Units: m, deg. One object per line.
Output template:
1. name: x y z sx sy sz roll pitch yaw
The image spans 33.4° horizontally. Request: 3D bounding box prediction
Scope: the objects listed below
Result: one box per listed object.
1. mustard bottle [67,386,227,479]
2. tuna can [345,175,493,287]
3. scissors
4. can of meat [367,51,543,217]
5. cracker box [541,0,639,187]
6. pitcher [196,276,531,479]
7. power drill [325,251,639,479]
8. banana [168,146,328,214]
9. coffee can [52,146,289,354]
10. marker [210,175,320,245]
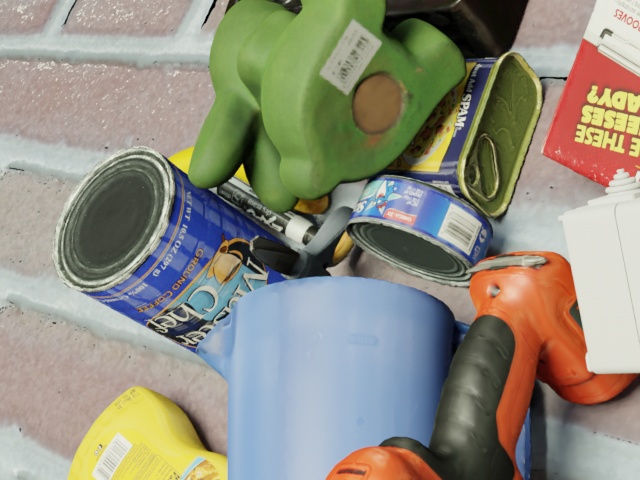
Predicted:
1. mustard bottle: -0.084 0.176 0.675 0.192 0.058 0.096 30 85 44
2. tuna can: 0.061 -0.005 0.649 0.086 0.086 0.033 11 71 41
3. scissors: -0.004 0.001 0.634 0.016 0.202 0.096 26 73 13
4. can of meat: 0.084 -0.069 0.688 0.084 0.057 0.102 6 69 42
5. cracker box: 0.225 -0.112 0.540 0.164 0.071 0.214 36 117 45
6. pitcher: 0.020 0.150 0.573 0.149 0.144 0.243 -23 56 41
7. power drill: 0.097 0.113 0.521 0.058 0.184 0.187 -11 39 46
8. banana: -0.074 -0.042 0.813 0.198 0.037 0.069 -9 86 37
9. coffee can: -0.093 0.015 0.718 0.103 0.140 0.103 -19 55 29
10. marker: -0.033 -0.019 0.751 0.121 0.020 0.020 31 85 24
